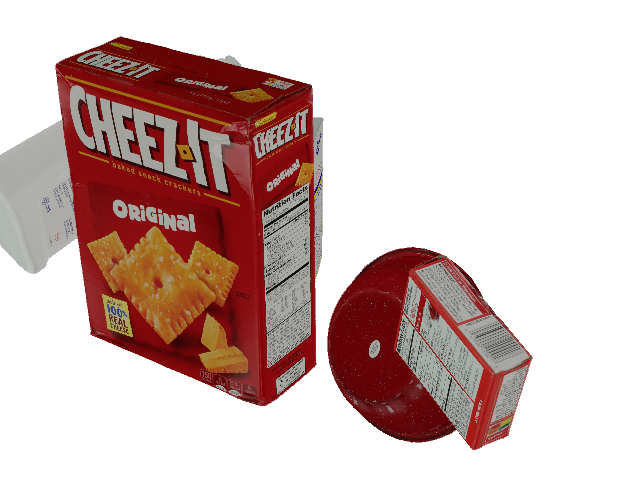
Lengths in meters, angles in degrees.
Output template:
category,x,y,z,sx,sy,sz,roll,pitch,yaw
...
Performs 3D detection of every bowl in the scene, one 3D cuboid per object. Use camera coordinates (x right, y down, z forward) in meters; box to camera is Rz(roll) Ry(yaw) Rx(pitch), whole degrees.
category,x,y,z,sx,sy,sz,roll,pitch,yaw
bowl,0.059,0.086,0.869,0.162,0.162,0.055,0,-2,41

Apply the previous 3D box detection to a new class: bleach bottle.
category,x,y,z,sx,sy,sz,roll,pitch,yaw
bleach bottle,-0.166,-0.080,0.909,0.250,0.102,0.068,-37,62,-26

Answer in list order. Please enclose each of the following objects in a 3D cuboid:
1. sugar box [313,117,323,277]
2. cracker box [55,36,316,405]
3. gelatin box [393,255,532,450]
category,x,y,z,sx,sy,sz,roll,pitch,yaw
sugar box,-0.022,-0.048,1.246,0.048,0.176,0.093,1,22,7
cracker box,-0.088,-0.012,0.714,0.164,0.214,0.072,19,35,30
gelatin box,0.081,0.065,0.620,0.030,0.073,0.089,-19,49,-22
